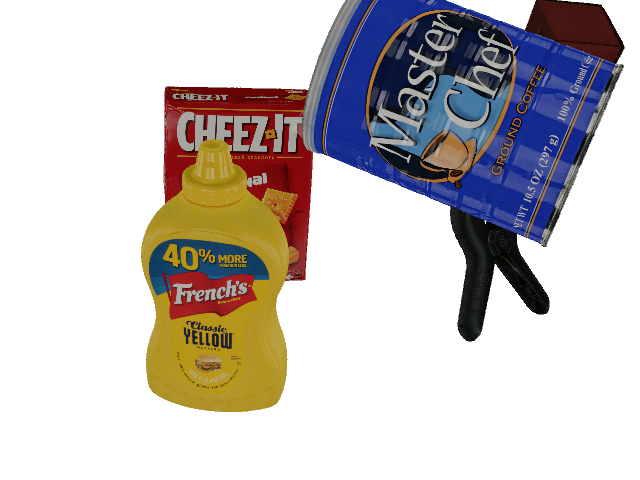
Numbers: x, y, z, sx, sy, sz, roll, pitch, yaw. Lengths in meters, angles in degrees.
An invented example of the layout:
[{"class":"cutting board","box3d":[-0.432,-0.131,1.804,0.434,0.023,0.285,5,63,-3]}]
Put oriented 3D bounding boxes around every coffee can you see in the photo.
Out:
[{"class":"coffee can","box3d":[0.074,-0.070,0.569,0.140,0.103,0.102,23,5,11]}]

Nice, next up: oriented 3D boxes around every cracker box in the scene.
[{"class":"cracker box","box3d":[-0.093,-0.059,1.195,0.164,0.214,0.072,0,23,-9]}]

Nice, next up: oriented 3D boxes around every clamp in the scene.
[{"class":"clamp","box3d":[0.157,0.011,1.021,0.039,0.171,0.120,-14,9,46]}]

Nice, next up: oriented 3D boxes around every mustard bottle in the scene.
[{"class":"mustard bottle","box3d":[-0.069,0.023,0.707,0.096,0.192,0.058,7,30,7]}]

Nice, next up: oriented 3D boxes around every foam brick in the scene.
[{"class":"foam brick","box3d":[0.170,-0.123,0.754,0.051,0.053,0.078,2,-45,-12]}]
